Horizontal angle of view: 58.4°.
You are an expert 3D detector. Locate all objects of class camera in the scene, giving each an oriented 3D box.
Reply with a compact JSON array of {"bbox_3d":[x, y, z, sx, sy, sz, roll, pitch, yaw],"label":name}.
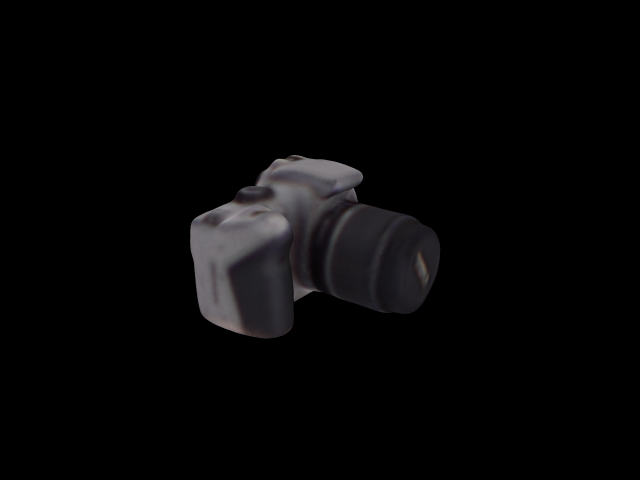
[{"bbox_3d":[0.004,0.001,0.400,0.136,0.101,0.143,16,27,34],"label":"camera"}]
